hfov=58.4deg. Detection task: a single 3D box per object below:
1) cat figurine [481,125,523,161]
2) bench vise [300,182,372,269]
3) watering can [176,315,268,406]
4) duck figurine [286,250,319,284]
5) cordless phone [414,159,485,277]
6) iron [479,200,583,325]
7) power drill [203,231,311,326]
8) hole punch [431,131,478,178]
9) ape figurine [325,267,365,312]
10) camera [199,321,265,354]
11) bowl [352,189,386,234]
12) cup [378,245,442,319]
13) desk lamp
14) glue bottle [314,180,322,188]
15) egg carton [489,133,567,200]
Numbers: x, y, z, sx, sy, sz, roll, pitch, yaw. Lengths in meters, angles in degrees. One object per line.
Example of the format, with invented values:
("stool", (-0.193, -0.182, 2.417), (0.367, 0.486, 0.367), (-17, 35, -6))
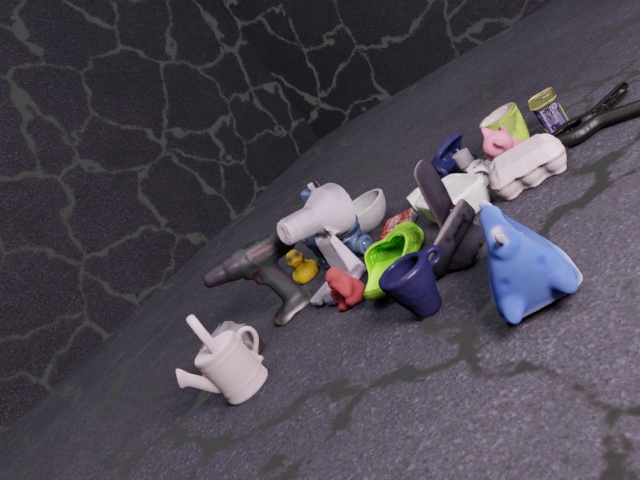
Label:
("cat figurine", (0.388, -0.202, 1.219), (0.067, 0.118, 0.128), (-25, 19, 41))
("bench vise", (0.000, -0.030, 1.410), (0.207, 0.220, 0.122), (-26, 18, 37))
("watering can", (-0.206, 0.232, 1.139), (0.173, 0.194, 0.100), (-47, 17, -33))
("duck figurine", (-0.055, 0.062, 1.527), (0.077, 0.086, 0.104), (-37, 14, 4))
("cordless phone", (0.206, -0.042, 1.022), (0.094, 0.185, 0.148), (-25, 19, 41))
("iron", (0.267, 0.006, 0.816), (0.118, 0.141, 0.258), (-33, 15, 16))
("power drill", (-0.129, 0.096, 1.351), (0.230, 0.208, 0.075), (-42, 15, -16))
("hole punch", (0.322, -0.210, 1.456), (0.109, 0.091, 0.101), (-43, 15, -21))
("ape figurine", (0.045, 0.095, 1.171), (0.076, 0.092, 0.077), (-37, 15, 0))
("camera", (-0.219, 0.258, 1.281), (0.143, 0.101, 0.137), (-29, 17, 30))
("bowl", (0.115, -0.059, 1.518), (0.167, 0.075, 0.167), (-35, 15, 11))
("cup", (0.167, 0.073, 0.943), (0.118, 0.095, 0.091), (-39, 15, -5))
("desk lamp", (0.012, 0.005, 1.286), (0.203, 0.214, 0.117), (-47, 17, -32))
("glue bottle", (0.038, -0.100, 1.630), (0.078, 0.173, 0.037), (-28, 17, 32))
("egg carton", (0.400, -0.144, 1.111), (0.150, 0.069, 0.107), (-31, 16, 23))
